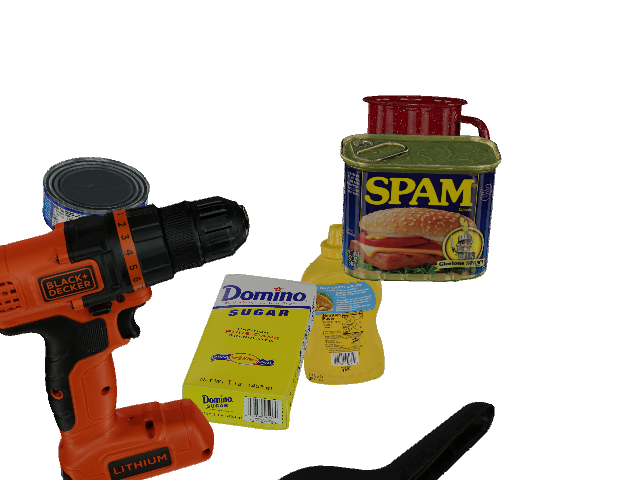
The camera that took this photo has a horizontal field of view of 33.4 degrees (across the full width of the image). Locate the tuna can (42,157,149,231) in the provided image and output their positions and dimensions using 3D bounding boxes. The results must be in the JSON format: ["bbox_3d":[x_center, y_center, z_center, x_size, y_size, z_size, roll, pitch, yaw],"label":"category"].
[{"bbox_3d":[-0.185,-0.033,0.878,0.086,0.034,0.086,8,32,-5],"label":"tuna can"}]

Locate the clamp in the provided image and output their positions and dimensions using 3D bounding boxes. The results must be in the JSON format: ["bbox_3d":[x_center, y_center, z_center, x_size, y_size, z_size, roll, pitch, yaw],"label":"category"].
[{"bbox_3d":[0.037,0.161,0.645,0.210,0.036,0.164,-5,29,-3],"label":"clamp"}]

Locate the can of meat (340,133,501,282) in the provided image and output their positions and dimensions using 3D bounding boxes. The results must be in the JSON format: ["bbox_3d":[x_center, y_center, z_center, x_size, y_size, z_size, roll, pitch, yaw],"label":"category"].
[{"bbox_3d":[0.063,-0.021,0.700,0.102,0.084,0.057,1,25,1],"label":"can of meat"}]

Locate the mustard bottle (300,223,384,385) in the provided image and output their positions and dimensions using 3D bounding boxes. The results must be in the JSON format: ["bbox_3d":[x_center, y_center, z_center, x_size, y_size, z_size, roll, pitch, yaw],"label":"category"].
[{"bbox_3d":[0.024,0.073,1.249,0.096,0.192,0.058,-3,21,0],"label":"mustard bottle"}]

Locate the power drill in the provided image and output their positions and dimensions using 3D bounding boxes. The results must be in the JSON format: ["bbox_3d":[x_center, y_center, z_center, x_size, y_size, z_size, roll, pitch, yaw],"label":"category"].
[{"bbox_3d":[-0.125,0.067,0.707,0.184,0.187,0.057,-14,27,-7],"label":"power drill"}]

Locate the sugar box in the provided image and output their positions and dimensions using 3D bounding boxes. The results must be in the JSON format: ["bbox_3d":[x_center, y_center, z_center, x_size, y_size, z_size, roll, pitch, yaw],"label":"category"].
[{"bbox_3d":[-0.061,0.096,0.973,0.093,0.048,0.176,7,34,4],"label":"sugar box"}]

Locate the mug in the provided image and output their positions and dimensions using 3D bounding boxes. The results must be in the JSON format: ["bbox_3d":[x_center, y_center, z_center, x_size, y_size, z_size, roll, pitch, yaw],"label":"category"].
[{"bbox_3d":[0.094,-0.084,0.948,0.117,0.081,0.093,6,13,23],"label":"mug"}]
